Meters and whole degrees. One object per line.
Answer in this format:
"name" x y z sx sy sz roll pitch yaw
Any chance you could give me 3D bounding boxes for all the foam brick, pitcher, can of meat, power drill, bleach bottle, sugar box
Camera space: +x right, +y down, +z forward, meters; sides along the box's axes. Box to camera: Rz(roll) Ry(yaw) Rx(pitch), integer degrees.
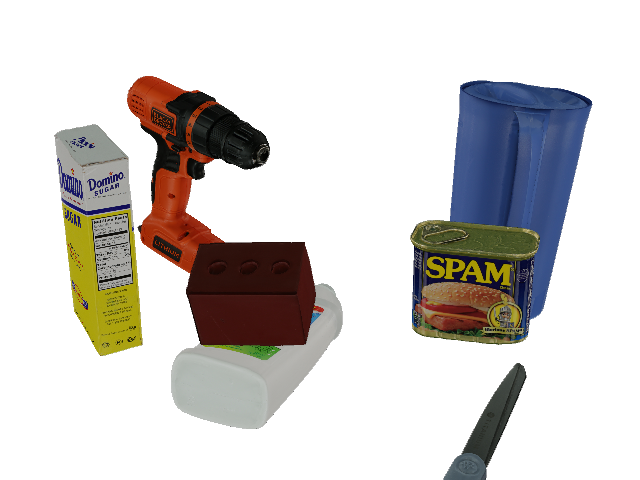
"foam brick" -0.046 0.037 0.736 0.078 0.051 0.053 -1 39 8
"pitcher" 0.196 -0.038 1.109 0.148 0.243 0.145 -12 25 -40
"can of meat" 0.124 0.035 0.874 0.102 0.084 0.057 6 24 14
"power drill" -0.126 -0.060 1.093 0.185 0.188 0.057 30 38 34
"bleach bottle" -0.048 0.099 1.072 0.103 0.068 0.250 12 23 17
"sugar box" -0.190 -0.001 0.910 0.048 0.176 0.093 -14 28 -23

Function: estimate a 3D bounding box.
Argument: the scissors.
"scissors" 0.089 0.137 0.560 0.096 0.016 0.201 27 44 33
